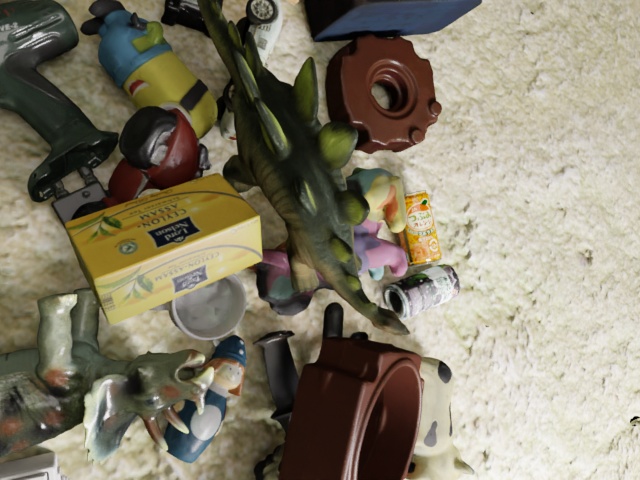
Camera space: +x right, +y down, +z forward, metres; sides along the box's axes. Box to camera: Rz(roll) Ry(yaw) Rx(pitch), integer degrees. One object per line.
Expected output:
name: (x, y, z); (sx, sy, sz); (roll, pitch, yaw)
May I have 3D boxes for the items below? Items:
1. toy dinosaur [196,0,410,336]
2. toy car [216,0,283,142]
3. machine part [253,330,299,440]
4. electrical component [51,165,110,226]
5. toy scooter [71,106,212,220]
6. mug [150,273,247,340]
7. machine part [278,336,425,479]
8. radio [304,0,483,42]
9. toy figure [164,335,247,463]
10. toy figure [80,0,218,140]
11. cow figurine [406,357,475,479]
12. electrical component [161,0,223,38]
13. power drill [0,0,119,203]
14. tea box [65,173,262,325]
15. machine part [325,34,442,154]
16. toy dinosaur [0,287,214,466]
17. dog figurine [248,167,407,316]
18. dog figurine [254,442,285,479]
toy dinosaur: (-0.040, -0.102, 0.568); (0.105, 0.198, 0.471); (-29, 77, -21)
toy car: (-0.089, -0.224, 0.689); (0.056, 0.073, 0.201); (16, 80, -19)
machine part: (-0.040, 0.184, 0.688); (0.084, 0.039, 0.138); (-14, 85, -58)
electrical component: (-0.270, -0.038, 0.620); (0.063, 0.021, 0.094); (-30, 99, -24)
toy scooter: (-0.182, -0.053, 0.612); (0.135, 0.075, 0.184); (29, 96, -48)
mug: (-0.150, 0.071, 0.619); (0.109, 0.107, 0.080); (-6, 89, -23)
machine part: (0.048, 0.221, 0.633); (0.201, 0.087, 0.201); (23, 77, -58)
radio: (0.106, -0.340, 0.755); (0.229, 0.131, 0.073); (-15, 94, -25)
toy figure: (-0.131, 0.187, 0.650); (0.154, 0.058, 0.064); (-61, 148, -18)
toy figure: (-0.195, -0.196, 0.635); (0.089, 0.082, 0.180); (-39, 100, -21)
cow figurine: (0.153, 0.264, 0.760); (0.127, 0.085, 0.195); (9, 78, -23)
electrical component: (-0.156, -0.327, 0.680); (0.075, 0.048, 0.119); (6, 83, -24)
power drill: (-0.335, -0.142, 0.564); (0.232, 0.086, 0.207); (-40, 88, -26)
tea box: (-0.155, 0.003, 0.551); (0.170, 0.098, 0.068); (-24, 137, -28)
machine part: (0.093, -0.212, 0.782); (0.179, 0.056, 0.179); (2, 84, -24)
toy dinosaur: (-0.318, 0.153, 0.537); (0.405, 0.131, 0.192); (-7, 88, -18)
dog figurine: (-0.001, -0.002, 0.697); (0.219, 0.108, 0.191); (-2, 88, -22)
dog figurine: (-0.030, 0.369, 0.662); (0.172, 0.121, 0.190); (57, 49, -36)
